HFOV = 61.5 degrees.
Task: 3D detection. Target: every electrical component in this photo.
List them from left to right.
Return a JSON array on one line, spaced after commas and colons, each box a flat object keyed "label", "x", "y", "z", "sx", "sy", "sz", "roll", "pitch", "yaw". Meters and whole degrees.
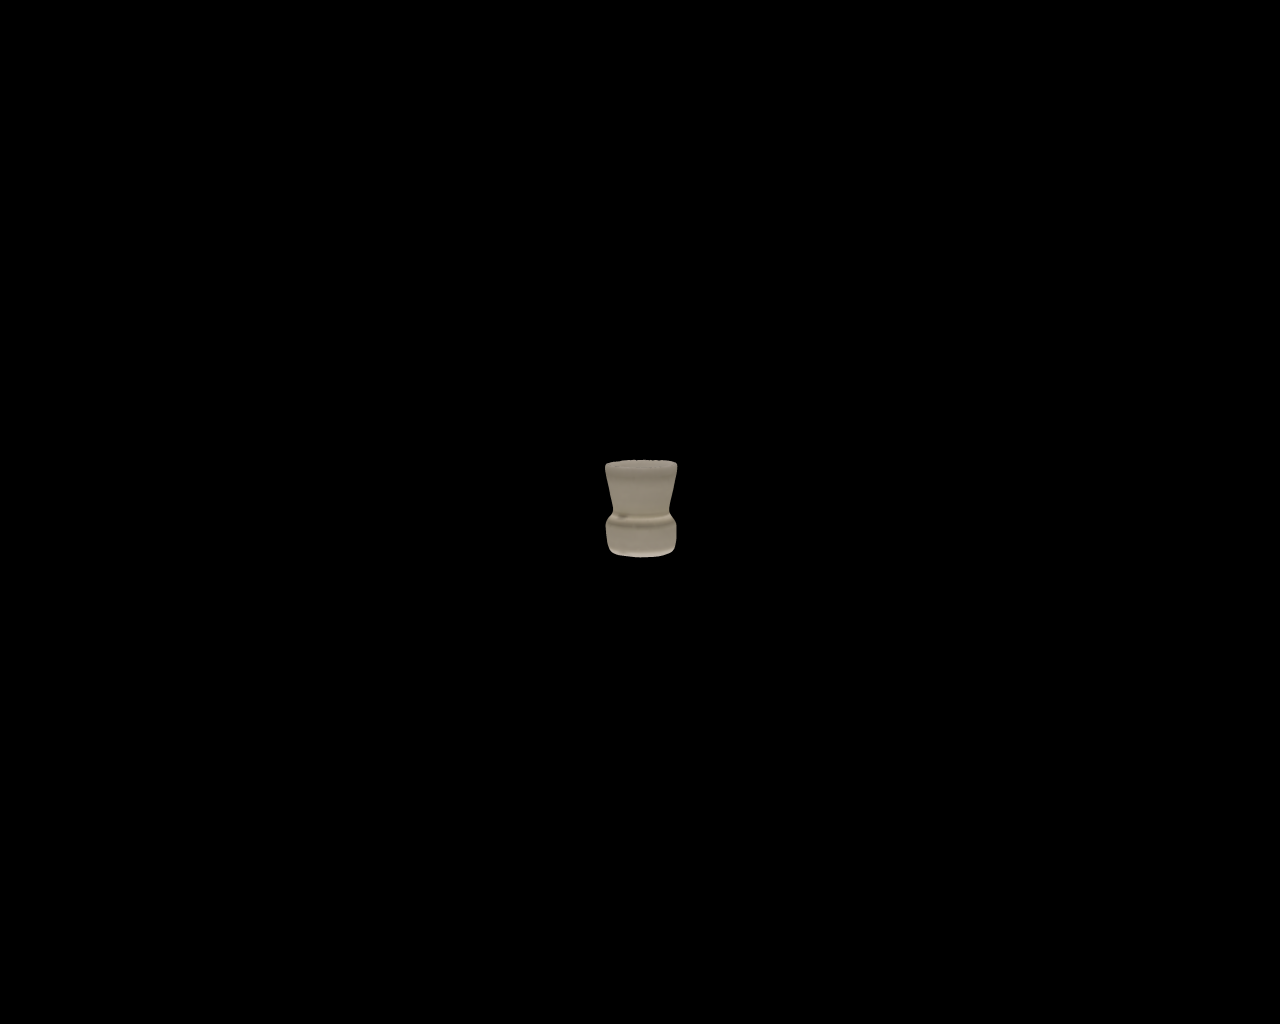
[{"label": "electrical component", "x": 0.001, "y": -0.003, "z": 0.650, "sx": 0.045, "sy": 0.055, "sz": 0.045, "roll": 0, "pitch": 9, "yaw": 0}]
